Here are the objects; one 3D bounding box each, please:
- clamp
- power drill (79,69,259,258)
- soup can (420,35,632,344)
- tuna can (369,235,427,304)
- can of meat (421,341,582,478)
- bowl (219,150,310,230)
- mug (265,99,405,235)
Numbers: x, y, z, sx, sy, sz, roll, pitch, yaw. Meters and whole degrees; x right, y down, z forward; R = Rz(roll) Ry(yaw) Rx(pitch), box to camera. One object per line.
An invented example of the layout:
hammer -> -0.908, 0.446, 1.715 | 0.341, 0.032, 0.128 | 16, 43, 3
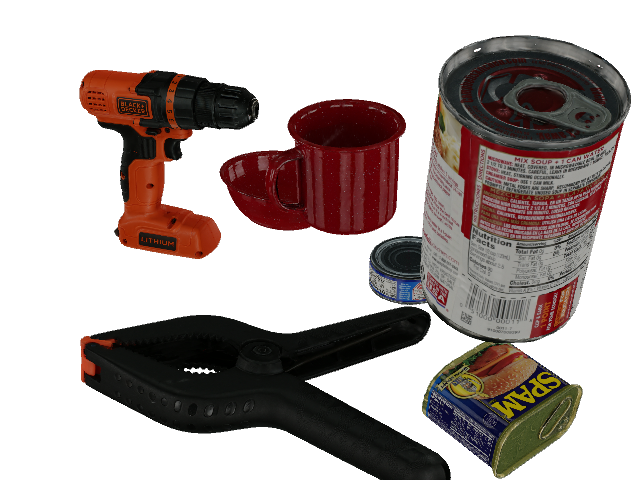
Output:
clamp -> -0.028, 0.073, 0.606 | 0.210, 0.036, 0.164 | 9, 25, 5
power drill -> -0.143, -0.077, 1.060 | 0.185, 0.188, 0.057 | 10, 30, 19
soup can -> 0.075, -0.017, 0.412 | 0.068, 0.102, 0.068 | 0, 42, 0
tuna can -> 0.094, 0.030, 1.125 | 0.086, 0.034, 0.086 | -1, 31, 1
can of meat -> 0.145, 0.131, 0.862 | 0.101, 0.057, 0.084 | -24, 44, -35
bowl -> -0.044, -0.056, 1.303 | 0.162, 0.055, 0.162 | 5, 26, -3
mug -> 0.011, -0.054, 0.852 | 0.117, 0.081, 0.093 | -17, 35, -24
